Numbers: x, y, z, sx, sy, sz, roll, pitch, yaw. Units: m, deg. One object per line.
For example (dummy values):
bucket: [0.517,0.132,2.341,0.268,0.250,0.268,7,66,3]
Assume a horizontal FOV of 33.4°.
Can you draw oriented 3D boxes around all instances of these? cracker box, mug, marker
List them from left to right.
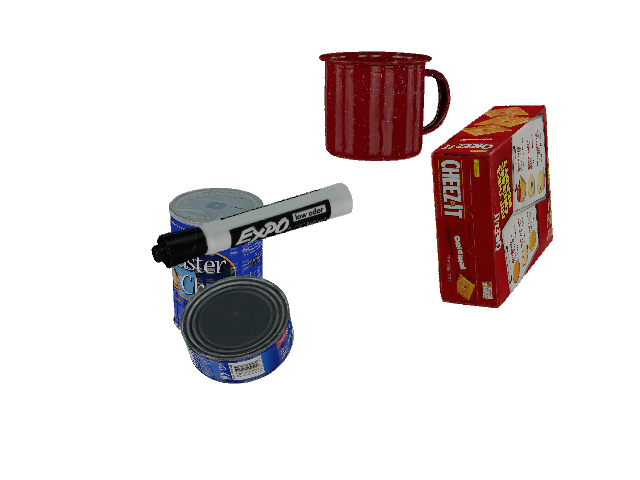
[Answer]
marker: [-0.037,-0.009,0.599,0.120,0.020,0.020,-17,8,-25]
mug: [0.055,-0.113,0.891,0.117,0.081,0.093,-7,16,-25]
cracker box: [0.188,-0.044,1.147,0.072,0.164,0.213,3,20,27]

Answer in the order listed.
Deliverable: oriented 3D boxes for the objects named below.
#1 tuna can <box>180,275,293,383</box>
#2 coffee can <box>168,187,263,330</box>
tuna can: [-0.064,0.070,0.834,0.086,0.034,0.086,-5,44,5]
coffee can: [-0.114,0.024,1.185,0.103,0.140,0.103,1,23,-1]
